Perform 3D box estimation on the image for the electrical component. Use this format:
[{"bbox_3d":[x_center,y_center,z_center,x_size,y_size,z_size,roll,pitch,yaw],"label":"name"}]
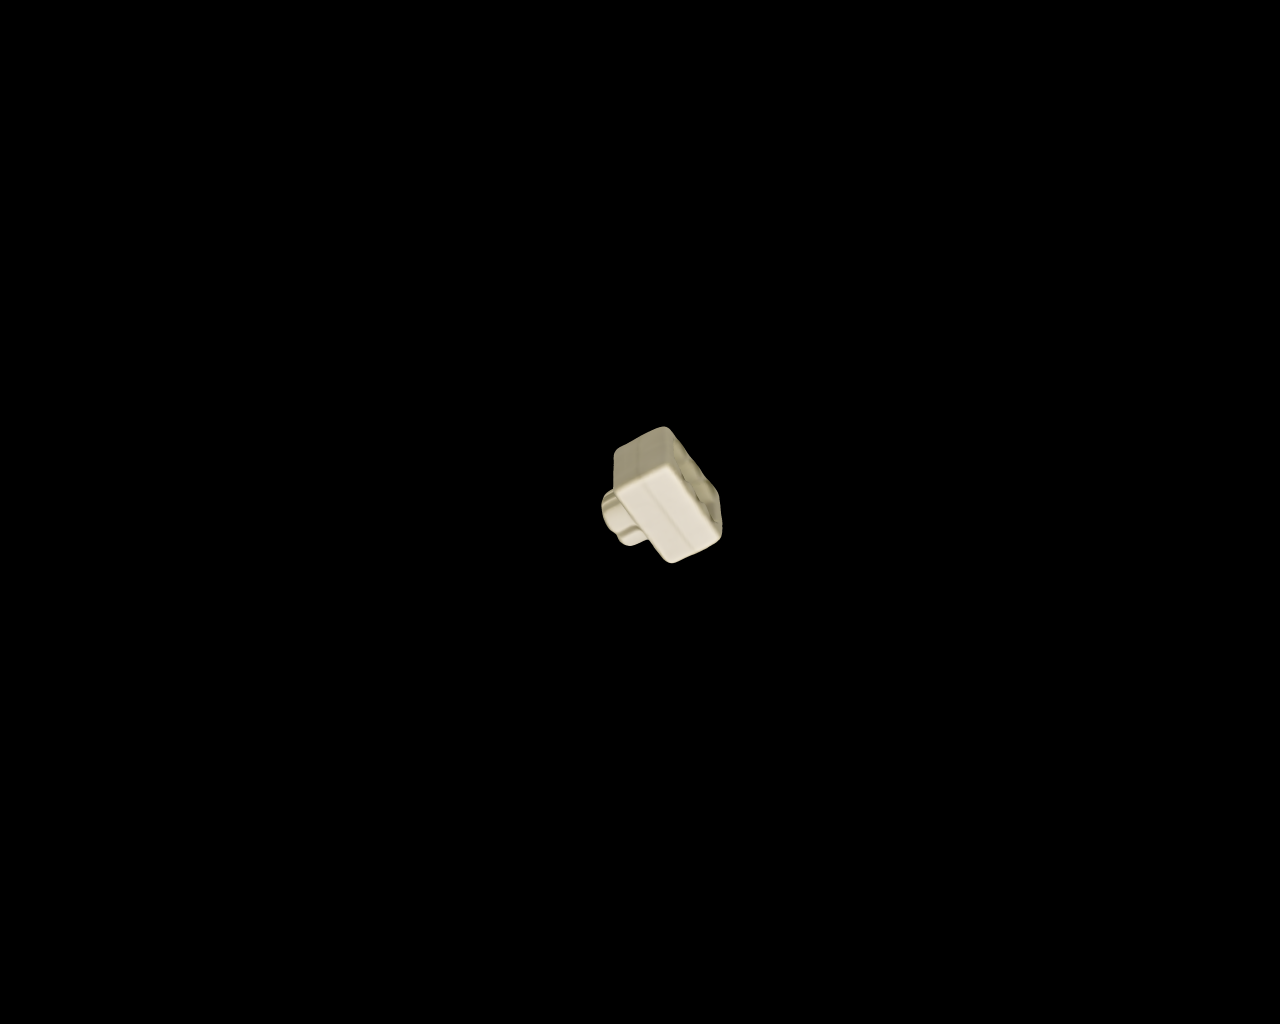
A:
[{"bbox_3d":[0.001,-0.003,0.650,0.076,0.065,0.047,-27,32,18],"label":"electrical component"}]
